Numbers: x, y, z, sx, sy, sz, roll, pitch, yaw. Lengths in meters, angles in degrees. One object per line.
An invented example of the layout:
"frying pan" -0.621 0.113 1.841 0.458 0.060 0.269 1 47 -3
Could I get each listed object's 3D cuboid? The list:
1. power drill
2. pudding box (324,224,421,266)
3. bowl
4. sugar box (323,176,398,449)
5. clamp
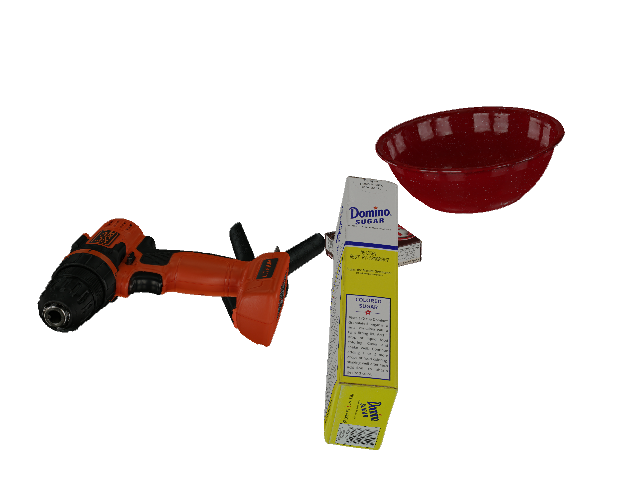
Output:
"power drill" -0.126 0.038 0.896 0.187 0.057 0.184 11 23 3
"pudding box" 0.075 0.010 1.518 0.113 0.039 0.090 -15 27 -22
"bowl" 0.131 -0.066 0.928 0.162 0.055 0.162 -8 24 3
"sugar box" 0.031 0.050 0.767 0.048 0.176 0.093 8 -36 -2
"clamp" -0.060 0.038 1.257 0.120 0.039 0.171 -2 40 10
